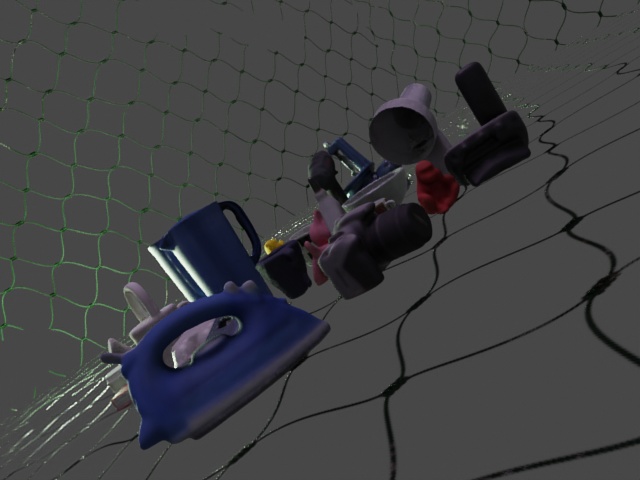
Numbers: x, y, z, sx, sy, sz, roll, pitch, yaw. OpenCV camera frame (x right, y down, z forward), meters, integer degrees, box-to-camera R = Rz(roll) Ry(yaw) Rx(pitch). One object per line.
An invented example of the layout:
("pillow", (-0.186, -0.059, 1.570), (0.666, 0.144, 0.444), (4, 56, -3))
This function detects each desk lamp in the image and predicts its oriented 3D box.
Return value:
("desk lamp", (0.204, -0.190, 1.091), (0.117, 0.213, 0.204), (-28, 9, 38))

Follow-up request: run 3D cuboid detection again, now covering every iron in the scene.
("iron", (-0.126, 0.129, 0.697), (0.258, 0.141, 0.118), (-35, 7, -14))

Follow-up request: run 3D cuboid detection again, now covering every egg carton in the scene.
("egg carton", (-0.189, 0.175, 0.978), (0.107, 0.069, 0.150), (-33, 7, 3))

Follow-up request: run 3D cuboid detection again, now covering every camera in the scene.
("camera", (0.081, -0.003, 0.827), (0.136, 0.101, 0.143), (-28, 9, 39))

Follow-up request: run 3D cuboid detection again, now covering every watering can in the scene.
("watering can", (-0.312, 0.167, 1.077), (0.100, 0.194, 0.173), (-28, 9, 37))

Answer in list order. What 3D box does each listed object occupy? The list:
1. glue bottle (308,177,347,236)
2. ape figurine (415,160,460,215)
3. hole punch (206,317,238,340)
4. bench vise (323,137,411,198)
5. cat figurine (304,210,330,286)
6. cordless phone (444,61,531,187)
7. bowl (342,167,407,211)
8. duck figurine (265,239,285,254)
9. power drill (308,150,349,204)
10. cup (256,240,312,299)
("glue bottle", (0.030, -0.036, 0.997), (0.037, 0.173, 0.078), (-31, 7, 17))
("ape figurine", (0.193, -0.094, 0.981), (0.078, 0.092, 0.076), (-34, 7, -1))
("hole punch", (-0.126, 0.136, 0.862), (0.108, 0.091, 0.101), (-26, 10, 47))
("bench vise", (0.117, -0.187, 1.455), (0.207, 0.220, 0.122), (-31, 8, 23))
("cat figurine", (0.010, 0.004, 1.045), (0.067, 0.118, 0.128), (-29, 8, 33))
("cordless phone", (0.263, -0.197, 0.987), (0.147, 0.185, 0.094), (-33, 7, 6))
("bowl", (0.138, -0.093, 1.311), (0.167, 0.075, 0.167), (-33, 7, 5))
("duck figurine", (-0.116, 0.040, 1.522), (0.077, 0.086, 0.105), (-28, 9, 39))
("power drill", (0.038, -0.125, 1.438), (0.075, 0.208, 0.230), (-32, 7, 13))
("cup", (-0.052, 0.058, 1.050), (0.092, 0.095, 0.117), (-37, 8, -25))
